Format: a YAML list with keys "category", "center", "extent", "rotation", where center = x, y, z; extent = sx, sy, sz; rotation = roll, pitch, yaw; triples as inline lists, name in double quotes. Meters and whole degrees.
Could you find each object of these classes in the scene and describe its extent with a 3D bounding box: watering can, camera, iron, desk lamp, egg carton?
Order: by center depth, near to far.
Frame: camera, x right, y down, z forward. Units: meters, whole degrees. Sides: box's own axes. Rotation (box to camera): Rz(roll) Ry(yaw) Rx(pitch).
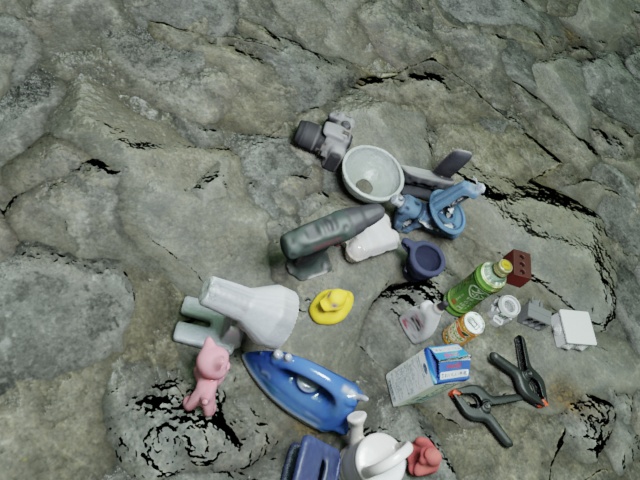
- category: "watering can"
  center: [0.101, 0.405, 1.057]
  extent: [0.173, 0.194, 0.101]
  rotation: [40, 57, 5]
- category: "desk lamp"
  center: [-0.161, 0.145, 1.091]
  extent: [0.203, 0.213, 0.118]
  rotation: [16, 58, -12]
- category: "iron"
  center: [-0.029, 0.270, 1.114]
  extent: [0.258, 0.141, 0.119]
  rotation: [30, 56, -3]
- category: "egg carton"
  center: [0.114, -0.008, 1.364]
  extent: [0.151, 0.069, 0.107]
  rotation: [-18, 70, -28]
- category: "camera"
  center: [0.011, -0.270, 1.452]
  extent: [0.137, 0.100, 0.143]
  rotation: [20, 57, -9]

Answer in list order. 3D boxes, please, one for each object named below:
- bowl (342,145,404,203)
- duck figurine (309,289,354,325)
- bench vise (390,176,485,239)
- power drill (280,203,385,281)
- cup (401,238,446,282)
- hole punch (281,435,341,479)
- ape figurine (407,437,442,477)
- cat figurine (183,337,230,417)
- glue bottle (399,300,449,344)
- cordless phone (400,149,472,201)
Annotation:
- category: "bowl"
  center: [0.123, -0.153, 1.444]
  extent: [0.168, 0.074, 0.167]
  rotation: [9, 60, -16]
- category: "duck figurine"
  center: [0.034, 0.134, 1.246]
  extent: [0.105, 0.086, 0.077]
  rotation: [-21, 71, -29]
- category: "bench vise"
  center: [0.283, -0.075, 1.374]
  extent: [0.208, 0.219, 0.121]
  rotation: [-3, 64, -22]
- category: "power drill"
  center: [0.011, 0.004, 1.236]
  extent: [0.230, 0.208, 0.075]
  rotation: [-18, 70, -28]
- category: "cup"
  center: [0.226, 0.053, 1.358]
  extent: [0.117, 0.095, 0.092]
  rotation: [41, 57, 5]
- category: "hole punch"
  center: [-0.010, 0.427, 1.065]
  extent: [0.101, 0.091, 0.109]
  rotation: [21, 57, -9]
- category: "ape figurine"
  center: [0.212, 0.435, 1.143]
  extent: [0.076, 0.092, 0.078]
  rotation: [39, 56, 3]
- category: "cat figurine"
  center: [-0.206, 0.254, 1.071]
  extent: [0.067, 0.117, 0.128]
  rotation: [16, 58, -11]
- category: "glue bottle"
  center: [0.234, 0.167, 1.250]
  extent: [0.037, 0.173, 0.078]
  rotation: [-25, 73, -29]
- category: "cordless phone"
  center: [0.290, -0.187, 1.459]
  extent: [0.148, 0.185, 0.094]
  rotation: [7, 60, -16]
